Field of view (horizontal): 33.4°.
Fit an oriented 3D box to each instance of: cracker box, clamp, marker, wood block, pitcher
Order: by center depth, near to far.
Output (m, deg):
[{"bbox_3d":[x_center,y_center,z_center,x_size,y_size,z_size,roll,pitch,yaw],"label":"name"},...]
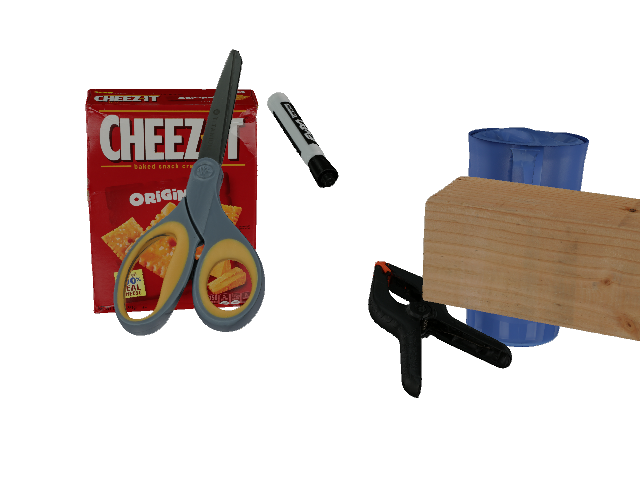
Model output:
[{"bbox_3d":[0.195,0.011,0.865,0.206,0.090,0.090,10,21,27],"label":"wood block"},{"bbox_3d":[-0.015,-0.083,0.876,0.020,0.020,0.121,0,38,-28],"label":"marker"},{"bbox_3d":[-0.145,-0.038,1.053,0.164,0.214,0.072,-1,21,-9],"label":"cracker box"},{"bbox_3d":[0.110,0.082,1.066,0.120,0.039,0.171,-3,43,-24],"label":"clamp"},{"bbox_3d":[0.226,-0.004,1.215,0.149,0.243,0.145,-7,16,-33],"label":"pitcher"}]

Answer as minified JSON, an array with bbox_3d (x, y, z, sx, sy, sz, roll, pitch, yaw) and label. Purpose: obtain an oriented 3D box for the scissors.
[{"bbox_3d":[-0.055,-0.027,0.642,0.096,0.201,0.016,19,-24,16],"label":"scissors"}]
